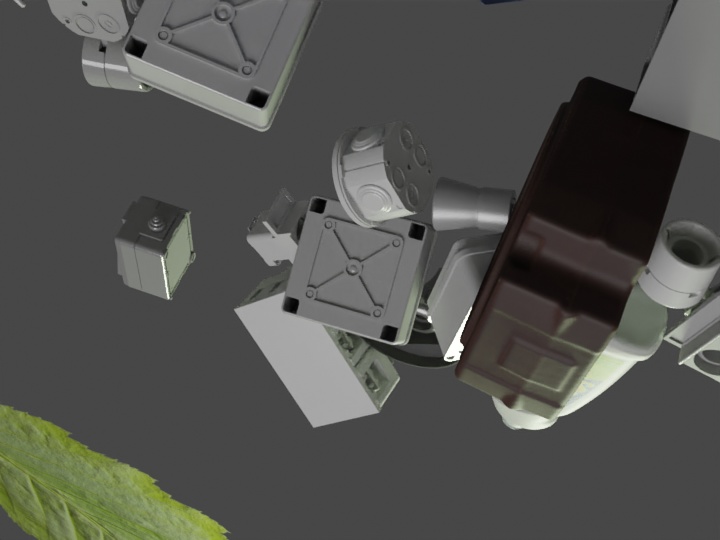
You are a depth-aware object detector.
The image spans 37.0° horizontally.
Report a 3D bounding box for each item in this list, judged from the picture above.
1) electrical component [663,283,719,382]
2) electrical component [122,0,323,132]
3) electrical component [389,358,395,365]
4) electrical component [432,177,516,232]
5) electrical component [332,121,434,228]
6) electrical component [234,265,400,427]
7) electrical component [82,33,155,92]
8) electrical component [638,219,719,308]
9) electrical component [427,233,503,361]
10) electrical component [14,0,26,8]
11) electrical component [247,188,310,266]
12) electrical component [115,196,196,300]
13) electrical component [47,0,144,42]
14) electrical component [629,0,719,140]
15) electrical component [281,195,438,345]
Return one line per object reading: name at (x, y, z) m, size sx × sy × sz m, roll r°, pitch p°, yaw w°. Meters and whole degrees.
electrical component at (0.305, 0.033, 0.834) m, size 0.079 × 0.063 × 0.121 m, roll 27°, pitch 146°, yaw -4°
electrical component at (-0.094, -0.169, 0.752) m, size 0.109 × 0.108 × 0.056 m, roll 23°, pitch 171°, yaw -1°
electrical component at (0.012, 0.090, 1.116) m, size 0.040 × 0.040 × 0.046 m, roll 37°, pitch 139°, yaw -19°
electrical component at (0.095, -0.050, 0.870) m, size 0.065 × 0.044 × 0.044 m, roll 7°, pitch 143°, yaw 16°
electrical component at (0.018, -0.076, 0.848) m, size 0.051 × 0.080 × 0.080 m, roll -10°, pitch 134°, yaw 34°
electrical component at (-0.039, 0.072, 1.062) m, size 0.089 × 0.061 × 0.150 m, roll -19°, pitch 111°, yaw 38°
electrical component at (-0.190, -0.172, 0.867) m, size 0.047 × 0.055 × 0.055 m, roll 12°, pitch 145°, yaw 11°
electrical component at (0.247, -0.006, 0.825) m, size 0.055 × 0.055 × 0.047 m, roll 21°, pitch 143°, yaw 5°
electrical component at (0.108, 0.022, 0.902) m, size 0.078 × 0.057 × 0.113 m, roll -8°, pitch 150°, yaw -17°
electrical component at (-0.290, -0.239, 0.845) m, size 0.077 × 0.043 × 0.079 m, roll -16°, pitch 130°, yaw 44°
electrical component at (-0.066, -0.031, 0.994) m, size 0.064 × 0.042 × 0.081 m, roll -6°, pitch 136°, yaw 39°
electrical component at (-0.207, -0.027, 1.069) m, size 0.061 × 0.061 × 0.096 m, roll 18°, pitch 146°, yaw 8°
electrical component at (-0.196, -0.216, 0.811) m, size 0.080 × 0.051 × 0.080 m, roll 16°, pitch 146°, yaw 12°
electrical component at (0.273, -0.122, 0.643) m, size 0.186 × 0.060 × 0.105 m, roll 20°, pitch 146°, yaw 7°
electrical component at (0.000, 0.000, 0.930) m, size 0.109 × 0.108 × 0.056 m, roll 15°, pitch -179°, yaw 13°
